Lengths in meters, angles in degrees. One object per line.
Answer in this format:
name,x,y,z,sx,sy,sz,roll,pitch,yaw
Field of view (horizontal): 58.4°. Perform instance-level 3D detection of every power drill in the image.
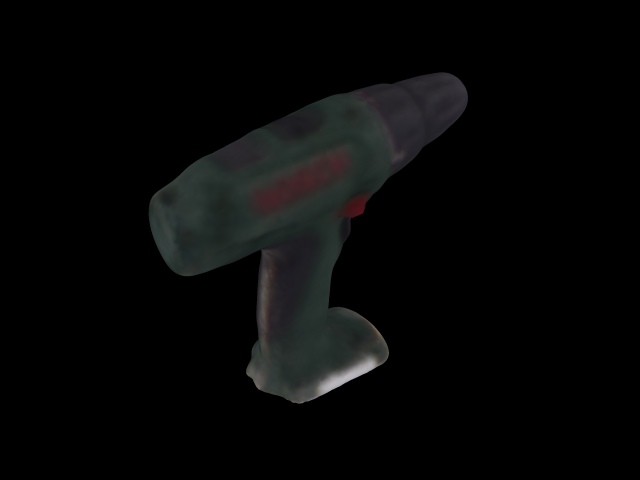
power drill,0.004,0.001,0.400,0.230,0.208,0.075,-19,36,-29
